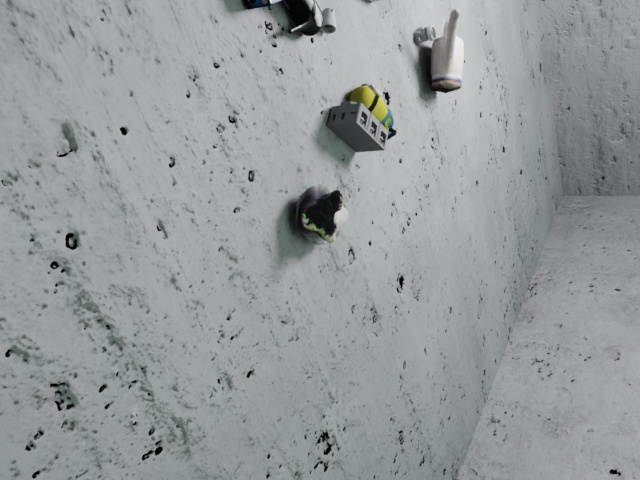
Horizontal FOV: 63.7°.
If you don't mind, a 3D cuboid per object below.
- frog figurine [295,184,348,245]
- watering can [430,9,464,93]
[{"bbox_3d":[0.004,-0.060,1.193,0.160,0.122,0.137,-83,162,-86],"label":"frog figurine"},{"bbox_3d":[0.411,-0.593,1.651,0.349,0.104,0.223,-33,124,-79],"label":"watering can"}]
